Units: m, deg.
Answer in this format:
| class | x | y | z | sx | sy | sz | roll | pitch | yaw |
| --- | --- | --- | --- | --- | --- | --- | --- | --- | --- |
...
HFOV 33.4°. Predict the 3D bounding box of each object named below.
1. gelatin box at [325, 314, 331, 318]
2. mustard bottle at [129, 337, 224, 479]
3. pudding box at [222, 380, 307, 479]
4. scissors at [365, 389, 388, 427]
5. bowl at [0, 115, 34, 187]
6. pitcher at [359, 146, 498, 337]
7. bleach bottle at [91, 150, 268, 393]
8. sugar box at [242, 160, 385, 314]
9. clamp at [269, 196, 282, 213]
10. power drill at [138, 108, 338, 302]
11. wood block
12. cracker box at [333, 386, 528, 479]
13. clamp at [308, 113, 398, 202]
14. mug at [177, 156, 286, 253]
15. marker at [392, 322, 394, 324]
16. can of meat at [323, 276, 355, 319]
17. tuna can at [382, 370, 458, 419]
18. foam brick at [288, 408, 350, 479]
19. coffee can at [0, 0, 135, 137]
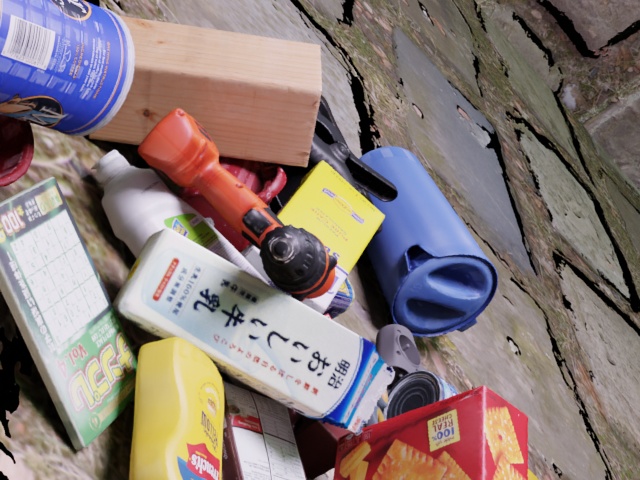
| class | x | y | z | sx | sy | sz | roll | pitch | yaw |
| --- | --- | --- | --- | --- | --- | --- | --- | --- | --- |
| gelatin box | 0.000 | 0.118 | 1.080 | 0.073 | 0.030 | 0.089 | 58 | 21 | 9 |
| mustard bottle | -0.103 | 0.170 | 0.768 | 0.191 | 0.058 | 0.096 | -94 | 166 | -46 |
| pudding box | -0.055 | 0.179 | 0.882 | 0.089 | 0.039 | 0.113 | 30 | 35 | -46 |
| scissors | 0.041 | 0.157 | 1.042 | 0.201 | 0.016 | 0.096 | 39 | 41 | -70 |
| bowl | -0.290 | -0.092 | 0.778 | 0.162 | 0.055 | 0.162 | 42 | 26 | -27 |
| pitcher | 0.118 | 0.000 | 1.331 | 0.144 | 0.149 | 0.243 | 0 | 40 | -21 |
| bleach bottle | -0.110 | 0.022 | 0.960 | 0.251 | 0.068 | 0.102 | 51 | 24 | -4 |
| sugar box | -0.007 | 0.001 | 1.063 | 0.093 | 0.048 | 0.176 | 41 | 38 | -6 |
| clamp | -0.096 | -0.122 | 1.153 | 0.210 | 0.036 | 0.164 | 61 | -5 | 27 |
| power drill | -0.066 | -0.025 | 0.893 | 0.188 | 0.057 | 0.184 | 45 | -3 | 11 |
| wood block | -0.107 | -0.141 | 1.009 | 0.206 | 0.091 | 0.090 | 7 | 38 | -7 |
| cracker box | 0.079 | 0.239 | 0.836 | 0.072 | 0.164 | 0.213 | 37 | 44 | -31 |
| clamp | 0.022 | -0.090 | 1.204 | 0.171 | 0.039 | 0.120 | 55 | 24 | 4 |
| mug | -0.085 | -0.039 | 1.027 | 0.093 | 0.117 | 0.081 | 62 | 23 | -28 |
| marker | 0.101 | 0.073 | 1.344 | 0.020 | 0.020 | 0.121 | 45 | 25 | -22 |
| can of meat | -0.016 | 0.033 | 1.130 | 0.083 | 0.057 | 0.102 | 19 | 42 | -56 |
| tuna can | 0.105 | 0.181 | 1.124 | 0.033 | 0.086 | 0.086 | 37 | 29 | -32 |
| foam brick | -0.003 | 0.168 | 0.977 | 0.051 | 0.053 | 0.078 | 45 | 24 | -22 |
| coffee can | -0.219 | -0.140 | 0.773 | 0.140 | 0.103 | 0.103 | 13 | 46 | -56 |
